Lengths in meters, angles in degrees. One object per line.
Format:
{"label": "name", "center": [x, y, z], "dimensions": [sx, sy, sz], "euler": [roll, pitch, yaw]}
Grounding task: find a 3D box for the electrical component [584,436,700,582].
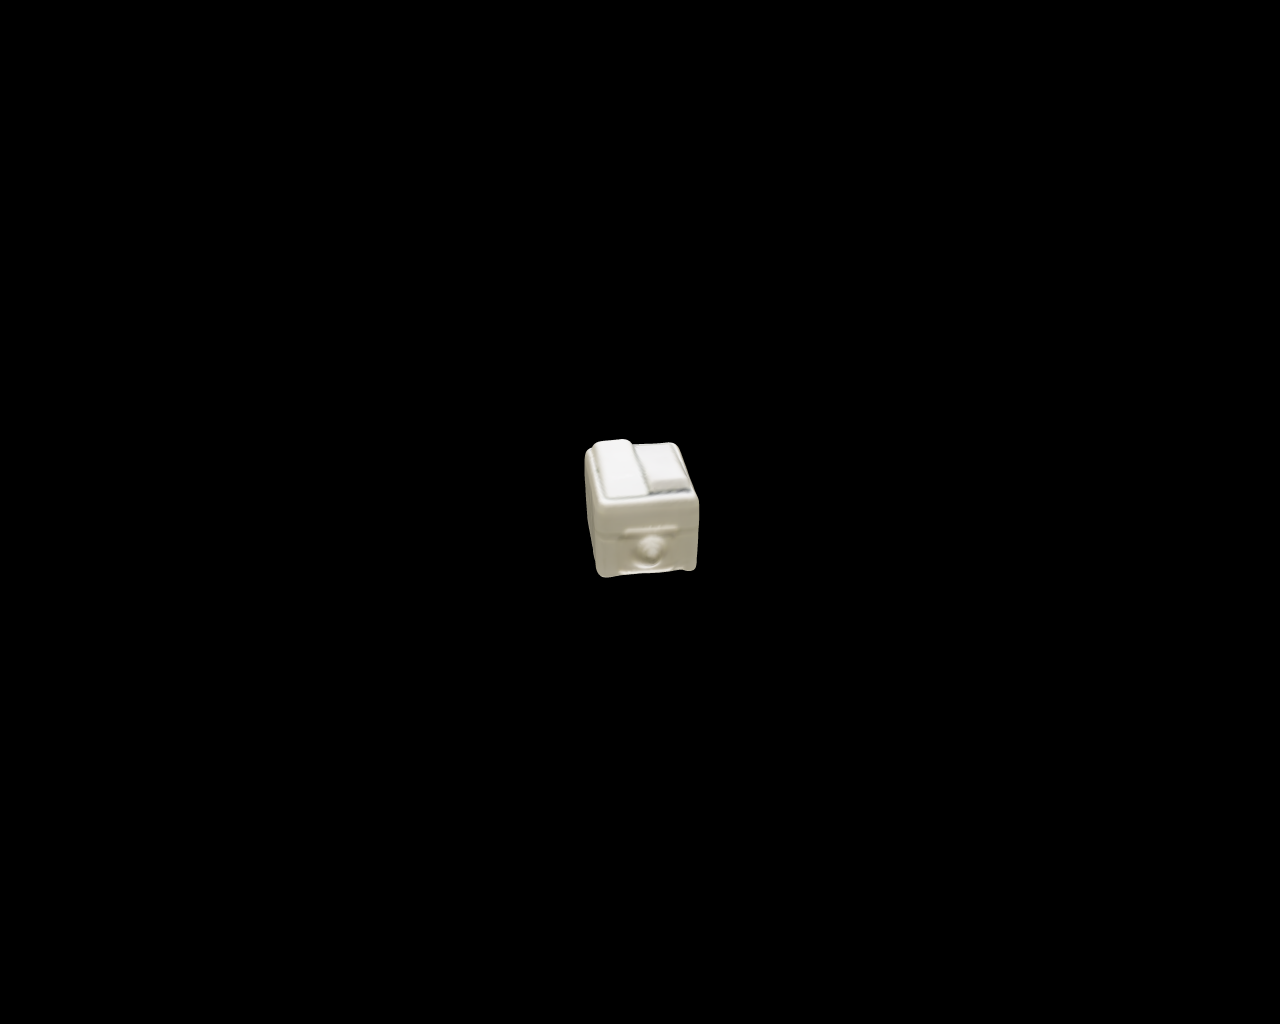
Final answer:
{"label": "electrical component", "center": [0.001, -0.003, 0.650], "dimensions": [0.062, 0.061, 0.096], "euler": [-4, 30, -6]}
